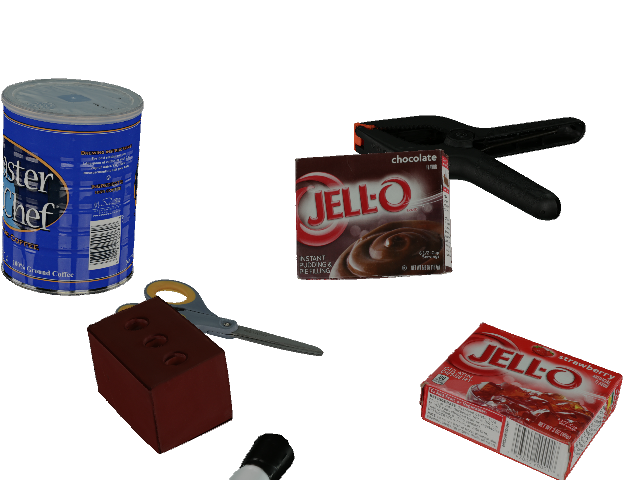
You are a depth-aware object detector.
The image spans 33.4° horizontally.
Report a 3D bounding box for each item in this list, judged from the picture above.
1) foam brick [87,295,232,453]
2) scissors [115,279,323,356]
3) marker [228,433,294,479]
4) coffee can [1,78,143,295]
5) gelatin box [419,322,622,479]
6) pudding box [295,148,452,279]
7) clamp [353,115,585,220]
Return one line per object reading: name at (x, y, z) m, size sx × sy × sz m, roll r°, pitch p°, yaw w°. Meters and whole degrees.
foam brick at (-0.097, 0.080, 0.640) m, size 0.052 × 0.051 × 0.078 m, roll -24°, pitch 38°, yaw -32°
scissors at (-0.096, 0.074, 1.037) m, size 0.201 × 0.016 × 0.096 m, roll 5°, pitch 31°, yaw 0°
marker at (-0.039, 0.111, 0.414) m, size 0.020 × 0.020 × 0.121 m, roll 0°, pitch 22°, yaw 22°
coffee can at (-0.190, -0.043, 0.813) m, size 0.103 × 0.140 × 0.103 m, roll 6°, pitch 22°, yaw -3°
gelatin box at (0.110, 0.086, 0.591) m, size 0.089 × 0.030 × 0.073 m, roll 21°, pitch 35°, yaw 28°
pudding box at (0.039, -0.017, 0.780) m, size 0.113 × 0.090 × 0.039 m, roll -3°, pitch -4°, yaw 14°
clamp at (0.135, -0.084, 0.968) m, size 0.210 × 0.036 × 0.164 m, roll 14°, pitch 35°, yaw 22°
